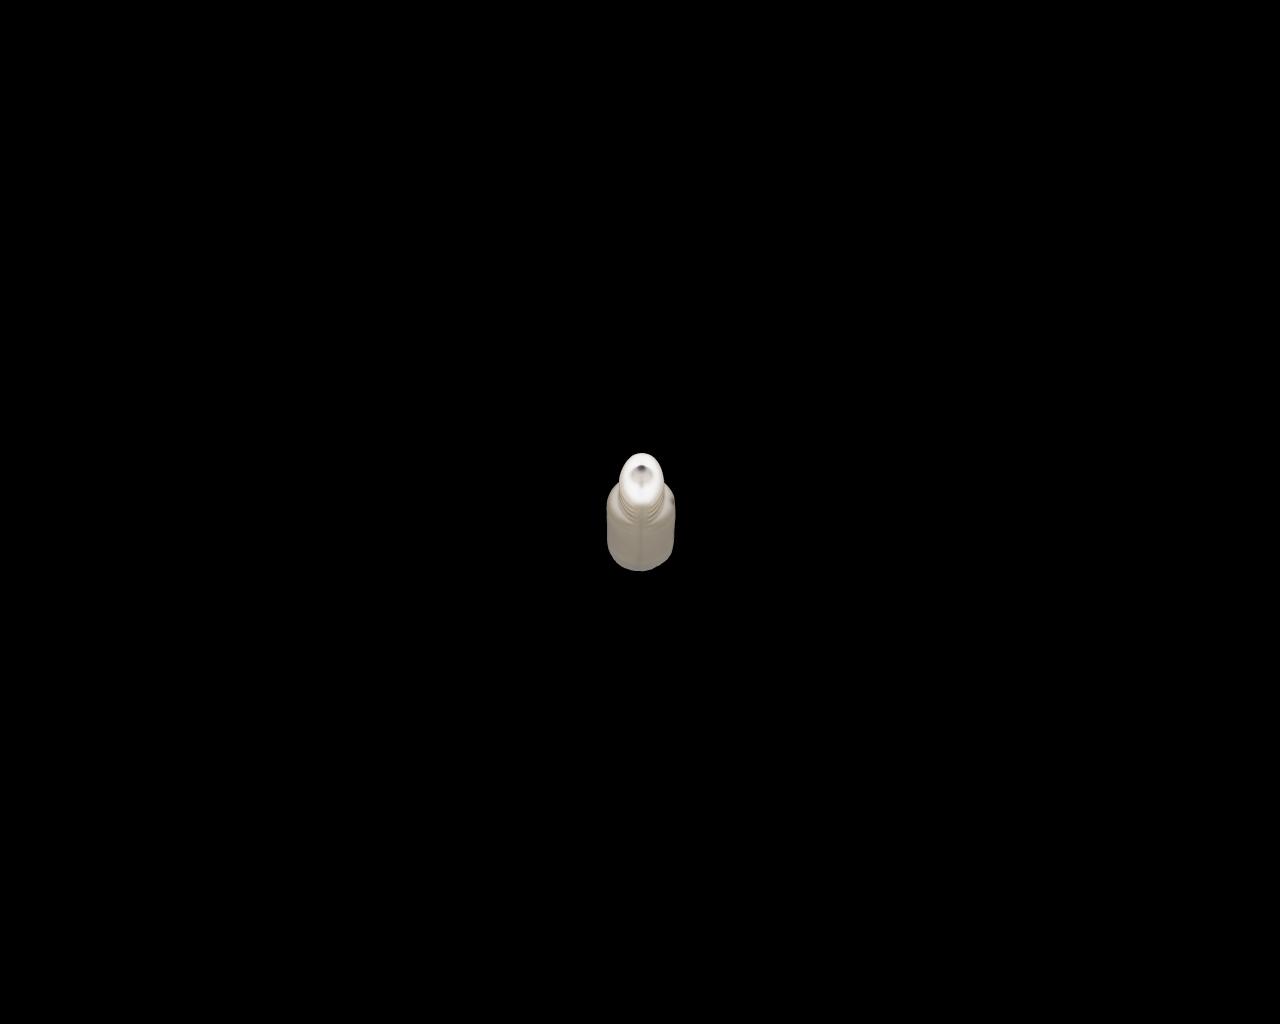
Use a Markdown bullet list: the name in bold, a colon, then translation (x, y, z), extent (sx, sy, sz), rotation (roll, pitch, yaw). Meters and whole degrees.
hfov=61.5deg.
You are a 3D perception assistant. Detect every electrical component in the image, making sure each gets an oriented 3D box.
- **electrical component**: translation (0.001, -0.003, 0.650), extent (0.043, 0.043, 0.080), rotation (0, -37, 0)
